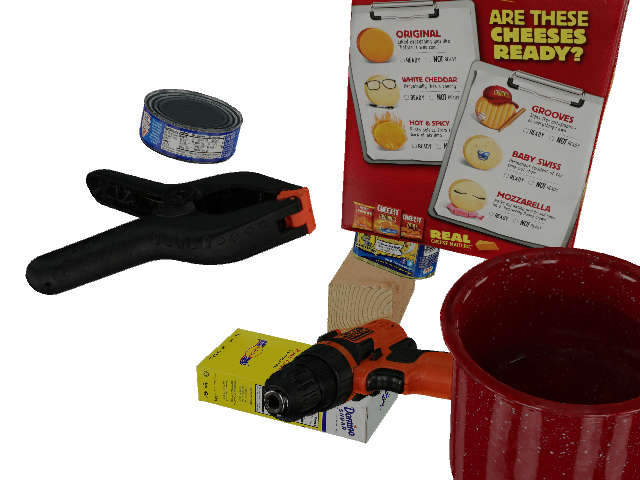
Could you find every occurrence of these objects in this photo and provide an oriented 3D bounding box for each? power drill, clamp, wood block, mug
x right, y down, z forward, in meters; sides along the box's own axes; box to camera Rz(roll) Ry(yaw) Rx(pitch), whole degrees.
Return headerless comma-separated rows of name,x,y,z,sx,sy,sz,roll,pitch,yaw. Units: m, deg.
power drill,0.071,0.111,0.821,0.188,0.057,0.184,10,17,30
clamp,-0.092,-0.007,0.647,0.172,0.039,0.120,-1,40,23
wood block,0.078,0.068,1.544,0.091,0.090,0.206,6,21,13
mug,0.103,0.063,0.406,0.117,0.081,0.093,7,37,13

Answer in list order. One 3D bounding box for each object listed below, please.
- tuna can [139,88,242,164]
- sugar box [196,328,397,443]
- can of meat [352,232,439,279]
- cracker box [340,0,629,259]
tuna can,-0.112,-0.098,0.918,0.086,0.034,0.086,12,26,-6
sugar box,-0.021,0.136,1.028,0.176,0.048,0.093,8,23,21
can of meat,0.088,-0.012,1.186,0.102,0.084,0.057,23,26,31
cracker box,0.103,-0.092,0.702,0.164,0.214,0.072,12,40,13
